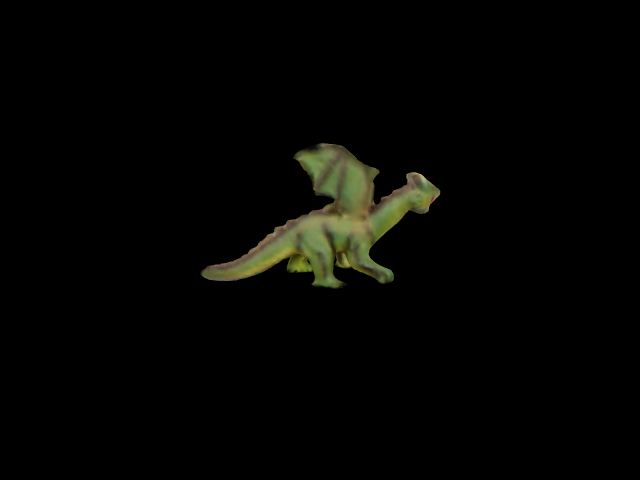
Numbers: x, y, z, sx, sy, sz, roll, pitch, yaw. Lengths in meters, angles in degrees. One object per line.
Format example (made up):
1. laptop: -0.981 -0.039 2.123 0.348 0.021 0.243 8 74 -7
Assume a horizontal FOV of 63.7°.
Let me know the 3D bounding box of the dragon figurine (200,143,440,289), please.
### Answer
1. dragon figurine: 0.003 -0.043 0.850 0.410 0.239 0.124 -3 20 -7
